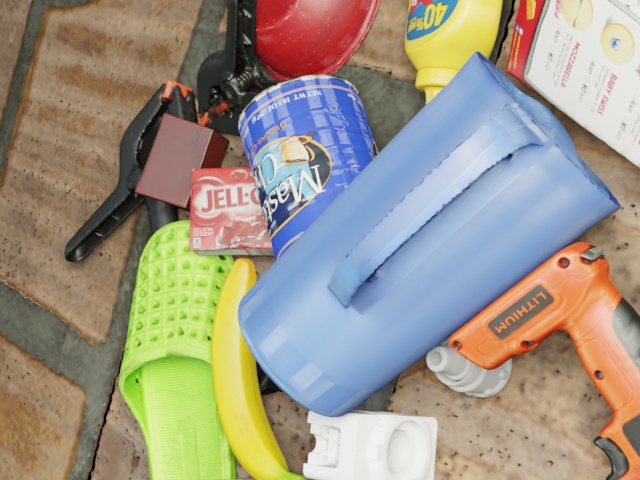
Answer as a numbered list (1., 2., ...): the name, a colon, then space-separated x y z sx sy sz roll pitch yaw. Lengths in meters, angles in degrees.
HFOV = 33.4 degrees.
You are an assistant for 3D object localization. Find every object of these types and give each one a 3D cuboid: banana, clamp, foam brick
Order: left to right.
1. clamp: -0.159 -0.047 1.032 0.165 0.036 0.210 26 97 34
2. foam brick: -0.124 -0.068 0.972 0.053 0.051 0.078 20 87 13
3. clamp: -0.069 -0.147 0.925 0.172 0.039 0.120 -17 100 54
4. banana: -0.056 0.114 0.858 0.070 0.037 0.198 -28 65 25

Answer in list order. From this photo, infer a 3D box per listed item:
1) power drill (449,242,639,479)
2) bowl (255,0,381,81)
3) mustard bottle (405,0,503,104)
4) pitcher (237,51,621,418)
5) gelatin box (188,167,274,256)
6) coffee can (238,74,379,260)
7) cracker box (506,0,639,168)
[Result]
1. power drill: 0.164 0.110 0.636 0.185 0.057 0.188 -42 79 20
2. bowl: -0.022 -0.218 0.923 0.162 0.055 0.162 -11 74 43
3. mustard bottle: 0.100 -0.184 0.791 0.096 0.058 0.191 1 83 65
4. pitcher: 0.059 0.004 0.690 0.243 0.149 0.145 -43 34 15
5. gelatin box: -0.067 -0.025 0.915 0.089 0.030 0.073 0 79 9
6. coffee can: 0.001 -0.042 0.831 0.103 0.102 0.140 -35 59 34
7. cracker box: 0.213 -0.126 0.623 0.214 0.072 0.164 46 145 38
